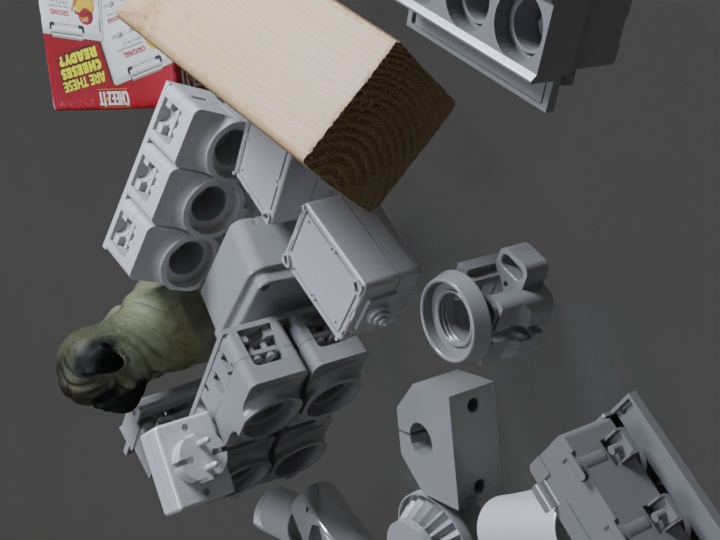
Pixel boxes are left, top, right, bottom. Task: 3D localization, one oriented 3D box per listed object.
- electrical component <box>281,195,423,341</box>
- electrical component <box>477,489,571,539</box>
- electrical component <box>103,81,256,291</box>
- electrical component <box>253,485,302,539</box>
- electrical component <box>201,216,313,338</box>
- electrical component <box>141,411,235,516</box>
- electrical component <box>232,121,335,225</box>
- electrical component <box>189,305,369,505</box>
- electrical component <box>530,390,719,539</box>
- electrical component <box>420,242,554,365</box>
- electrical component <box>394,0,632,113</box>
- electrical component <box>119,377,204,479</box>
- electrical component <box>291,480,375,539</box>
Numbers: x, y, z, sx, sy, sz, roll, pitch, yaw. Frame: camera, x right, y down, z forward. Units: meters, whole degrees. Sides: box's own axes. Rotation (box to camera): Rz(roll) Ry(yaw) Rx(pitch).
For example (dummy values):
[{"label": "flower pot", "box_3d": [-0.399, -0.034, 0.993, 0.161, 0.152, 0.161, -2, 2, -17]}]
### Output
[{"label": "electrical component", "box_3d": [0.000, 0.000, 0.749, 0.096, 0.061, 0.061, 54, 142, 26]}, {"label": "electrical component", "box_3d": [0.116, 0.174, 0.652, 0.077, 0.044, 0.079, -24, 82, 58]}, {"label": "electrical component", "box_3d": [-0.131, -0.063, 0.864, 0.062, 0.089, 0.150, 43, 115, 41]}, {"label": "electrical component", "box_3d": [-0.065, 0.217, 0.954, 0.081, 0.043, 0.043, 3, 104, 58]}, {"label": "electrical component", "box_3d": [-0.072, 0.010, 0.851, 0.057, 0.078, 0.113, 64, 147, 24]}, {"label": "electrical component", "box_3d": [-0.124, 0.143, 0.810, 0.077, 0.047, 0.065, -34, 74, 57]}, {"label": "electrical component", "box_3d": [-0.049, -0.081, 0.795, 0.061, 0.061, 0.096, 54, 142, 31]}, {"label": "electrical component", "box_3d": [-0.073, 0.113, 0.867, 0.060, 0.105, 0.186, 58, 144, 27]}, {"label": "electrical component", "box_3d": [0.149, 0.138, 0.569, 0.121, 0.063, 0.078, 60, 145, 25]}, {"label": "electrical component", "box_3d": [0.074, 0.024, 0.648, 0.058, 0.057, 0.078, 50, 140, 36]}, {"label": "electrical component", "box_3d": [0.079, -0.146, 0.568, 0.121, 0.063, 0.078, 43, 135, 41]}, {"label": "electrical component", "box_3d": [-0.147, 0.138, 0.978, 0.063, 0.121, 0.078, 57, 143, 24]}, {"label": "electrical component", "box_3d": [-0.022, 0.229, 0.891, 0.077, 0.043, 0.079, 48, 139, 37]}]
